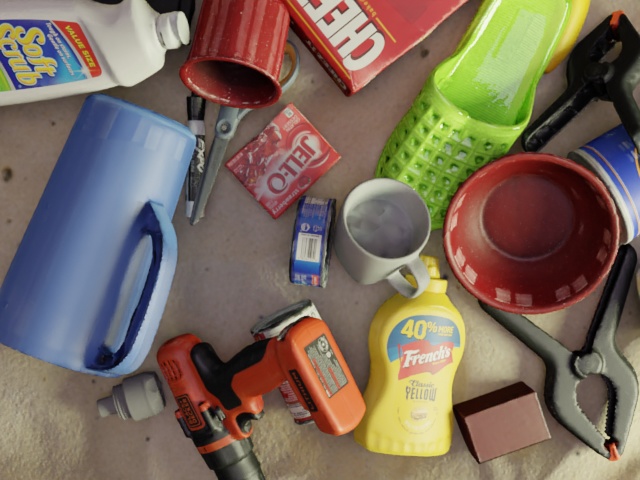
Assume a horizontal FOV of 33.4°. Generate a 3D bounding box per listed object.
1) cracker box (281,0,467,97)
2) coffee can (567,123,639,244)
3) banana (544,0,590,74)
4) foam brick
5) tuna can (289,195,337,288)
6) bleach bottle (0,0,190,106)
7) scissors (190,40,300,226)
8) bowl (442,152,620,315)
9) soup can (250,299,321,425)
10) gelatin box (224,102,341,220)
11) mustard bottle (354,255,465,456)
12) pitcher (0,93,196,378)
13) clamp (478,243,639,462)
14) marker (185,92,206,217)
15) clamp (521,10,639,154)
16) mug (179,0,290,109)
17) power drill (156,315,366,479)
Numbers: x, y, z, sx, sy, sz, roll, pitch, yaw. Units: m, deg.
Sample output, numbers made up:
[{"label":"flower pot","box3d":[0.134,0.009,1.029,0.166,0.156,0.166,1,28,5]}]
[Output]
[{"label":"cracker box","box3d":[0.060,-0.265,1.000,0.213,0.072,0.164,-39,95,0]},{"label":"coffee can","box3d":[0.323,-0.074,1.018,0.140,0.103,0.103,-30,96,-2]},{"label":"banana","box3d":[0.230,-0.264,1.033,0.070,0.037,0.198,-9,94,15]},{"label":"foam brick","box3d":[0.178,0.180,1.050,0.078,0.053,0.051,-19,95,-2]},{"label":"tuna can","box3d":[-0.007,0.001,1.006,0.034,0.086,0.086,7,94,4]},{"label":"bleach bottle","box3d":[-0.239,-0.177,0.947,0.251,0.068,0.102,-6,107,15]},{"label":"scissors","box3d":[-0.070,-0.111,1.007,0.096,0.016,0.202,2,82,7]},{"label":"bowl","box3d":[0.198,-0.013,1.010,0.162,0.055,0.162,3,111,8]},{"label":"soup can","box3d":[-0.016,0.117,1.024,0.068,0.068,0.102,-27,95,-2]},{"label":"gelatin box","box3d":[-0.036,-0.076,1.027,0.089,0.030,0.073,-43,95,0]},{"label":"mustard bottle","box3d":[0.092,0.110,1.035,0.096,0.058,0.191,7,93,-21]},{"label":"pitcher","box3d":[-0.195,-0.002,0.969,0.149,0.145,0.243,21,89,-6]},{"label":"clamp","box3d":[0.250,0.119,1.059,0.164,0.036,0.210,-10,91,-2]},{"label":"marker","box3d":[-0.120,-0.083,1.026,0.020,0.020,0.121,1,94,-4]},{"label":"clamp","box3d":[0.257,-0.145,1.014,0.120,0.039,0.171,-1,52,26]},{"label":"mug","box3d":[-0.081,-0.174,0.969,0.093,0.117,0.081,26,66,-37]},{"label":"power drill","box3d":[-0.052,0.157,0.983,0.188,0.057,0.184,-22,98,36]}]
